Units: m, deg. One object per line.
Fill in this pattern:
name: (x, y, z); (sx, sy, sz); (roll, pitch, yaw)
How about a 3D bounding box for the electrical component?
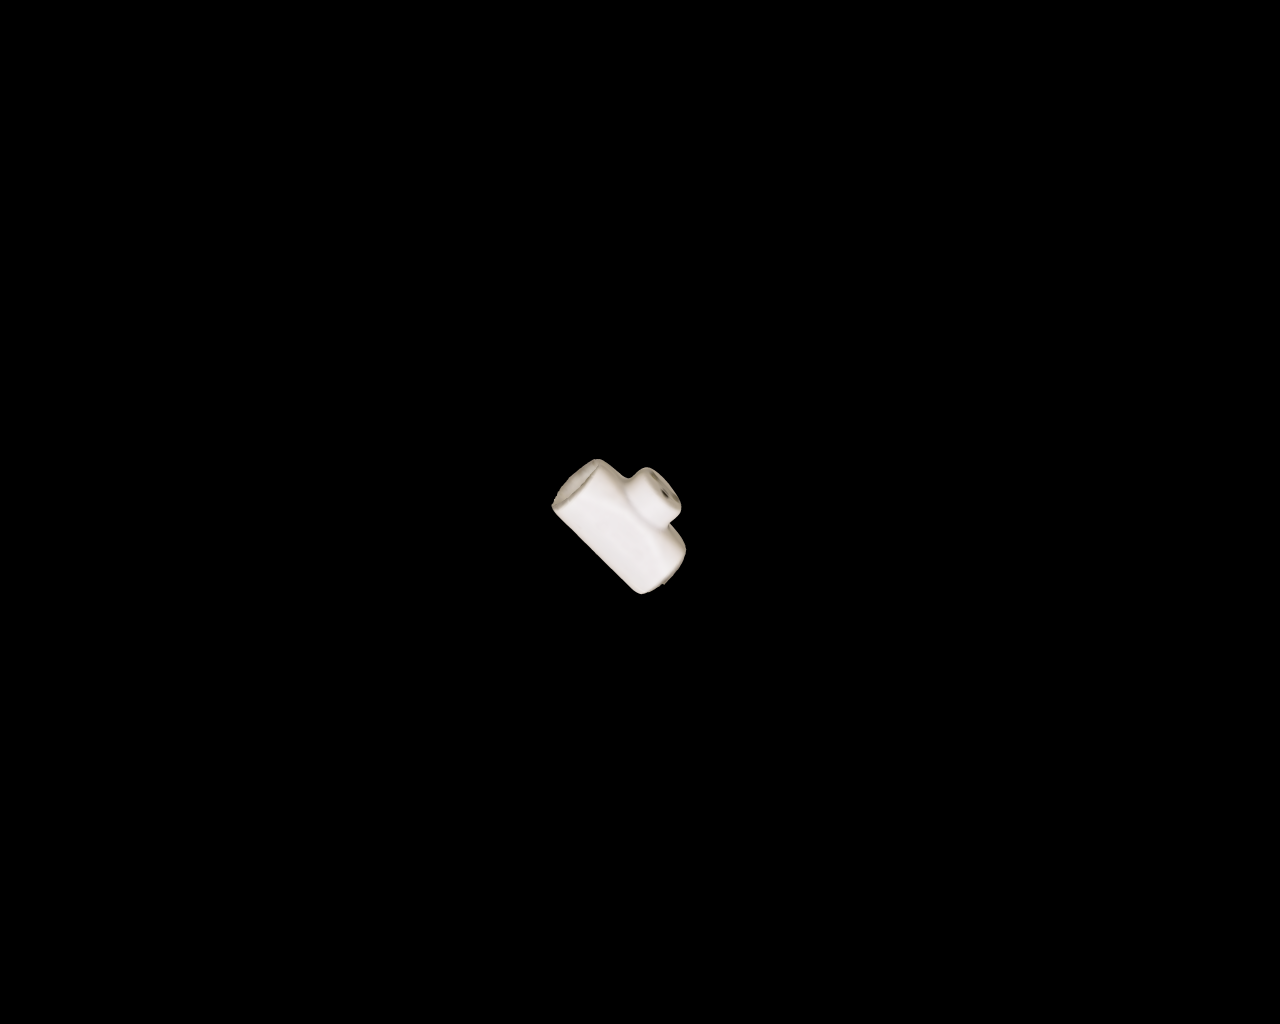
electrical component: (0.001, -0.003, 0.650); (0.079, 0.077, 0.044); (-41, 16, 14)
